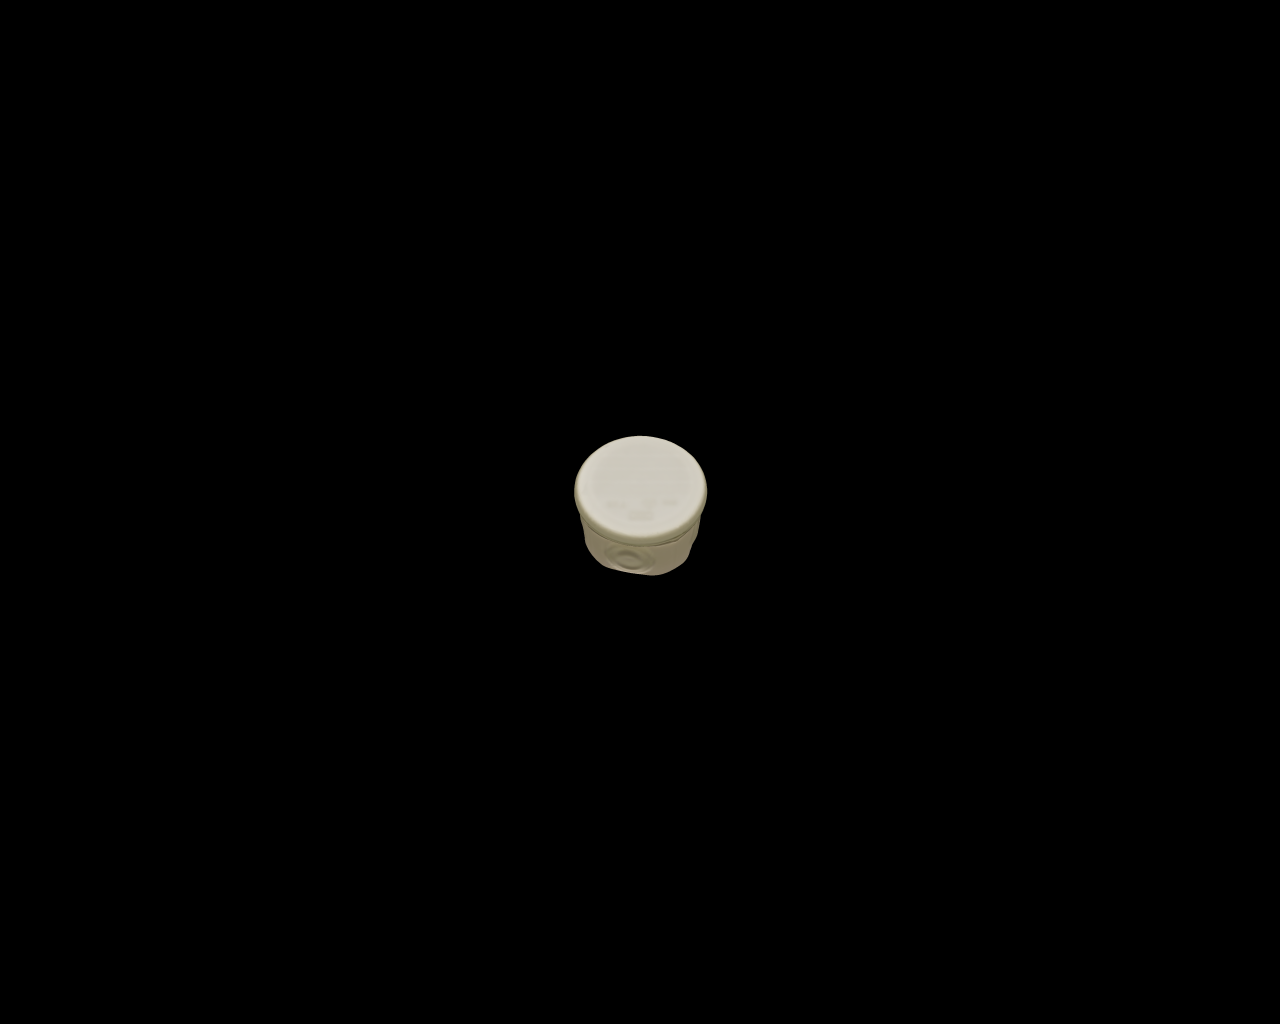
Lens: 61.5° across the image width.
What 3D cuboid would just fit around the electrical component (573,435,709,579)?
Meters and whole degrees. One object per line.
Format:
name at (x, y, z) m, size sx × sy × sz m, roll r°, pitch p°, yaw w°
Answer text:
electrical component at (0.001, -0.003, 0.650) m, size 0.080 × 0.080 × 0.050 m, roll 0°, pitch -36°, yaw 0°
